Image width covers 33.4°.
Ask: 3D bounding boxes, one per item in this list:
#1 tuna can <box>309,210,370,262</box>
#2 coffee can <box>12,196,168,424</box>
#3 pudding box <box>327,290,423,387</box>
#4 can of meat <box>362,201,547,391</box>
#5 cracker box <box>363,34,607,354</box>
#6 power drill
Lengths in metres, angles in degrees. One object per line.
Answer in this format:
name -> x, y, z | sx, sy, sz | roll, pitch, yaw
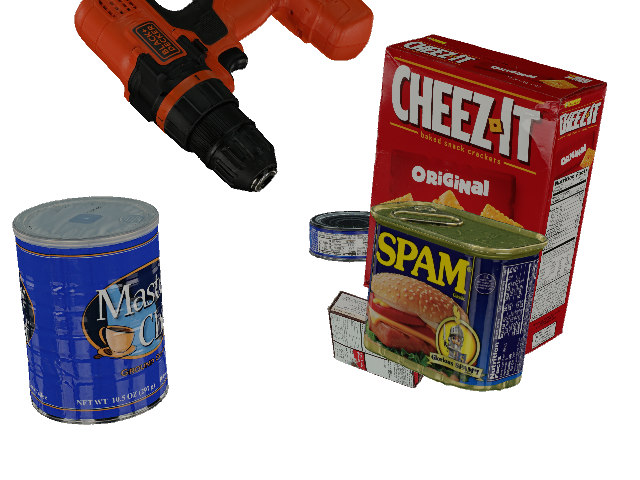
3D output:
tuna can -> 0.031, -0.005, 1.061 | 0.086, 0.034, 0.086 | 0, 13, 0
coffee can -> -0.166, 0.048, 0.783 | 0.103, 0.140, 0.103 | 0, 19, 0
pudding box -> 0.067, 0.116, 1.249 | 0.114, 0.090, 0.039 | 16, 46, 24
can of meat -> 0.072, 0.030, 0.604 | 0.057, 0.084, 0.102 | -9, 20, -41
cracker box -> 0.121, -0.037, 0.843 | 0.164, 0.214, 0.071 | 24, 33, 36
power drill -> -0.051, -0.133, 0.754 | 0.187, 0.184, 0.057 | -34, -17, -36
